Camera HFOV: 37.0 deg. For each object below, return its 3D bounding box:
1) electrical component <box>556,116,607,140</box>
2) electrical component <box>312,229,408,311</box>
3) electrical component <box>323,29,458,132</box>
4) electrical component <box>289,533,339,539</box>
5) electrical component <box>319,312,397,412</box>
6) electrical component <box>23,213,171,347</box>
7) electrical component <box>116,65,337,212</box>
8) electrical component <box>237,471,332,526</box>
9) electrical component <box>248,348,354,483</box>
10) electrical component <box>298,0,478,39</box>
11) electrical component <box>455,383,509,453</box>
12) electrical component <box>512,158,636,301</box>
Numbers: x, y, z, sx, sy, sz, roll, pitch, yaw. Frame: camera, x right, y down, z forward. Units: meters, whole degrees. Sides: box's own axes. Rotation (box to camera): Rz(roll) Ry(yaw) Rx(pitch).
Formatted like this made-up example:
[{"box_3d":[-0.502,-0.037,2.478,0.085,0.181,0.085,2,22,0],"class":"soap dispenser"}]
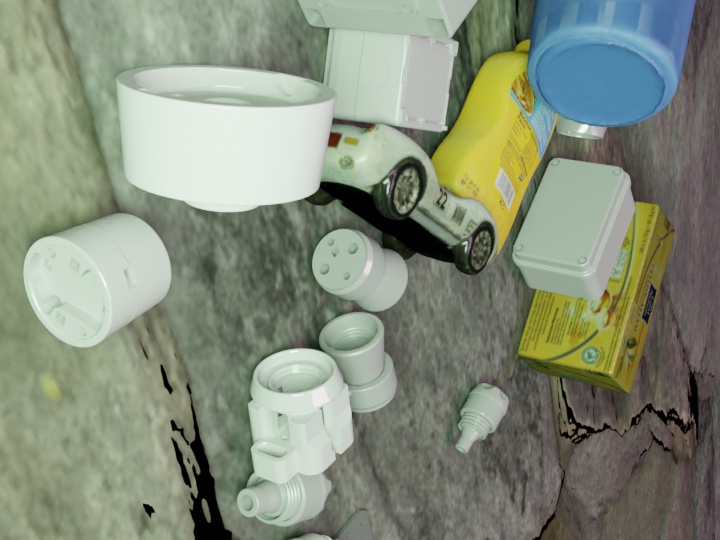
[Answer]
[{"box_3d":[0.197,-0.161,0.964,0.079,0.043,0.077,4,96,-57],"class":"electrical component"},{"box_3d":[0.000,0.000,0.714,0.055,0.045,0.045,27,76,-56],"class":"electrical component"},{"box_3d":[0.021,-0.125,0.699,0.096,0.061,0.061,-9,107,-64],"class":"electrical component"},{"box_3d":[-0.031,0.197,0.736,0.061,0.035,0.035,-2,101,-59],"class":"electrical component"},{"box_3d":[0.000,0.063,0.732,0.045,0.045,0.055,-48,137,-38],"class":"electrical component"},{"box_3d":[-0.125,0.003,0.518,0.047,0.055,0.055,-34,127,-52],"class":"electrical component"},{"box_3d":[-0.068,-0.063,0.540,0.108,0.108,0.060,-22,123,-52],"class":"electrical component"},{"box_3d":[-0.051,0.141,0.681,0.062,0.043,0.043,-3,102,-55],"class":"electrical component"},{"box_3d":[-0.038,0.086,0.672,0.078,0.058,0.057,-38,132,-45],"class":"electrical component"},{"box_3d":[0.006,-0.191,0.607,0.056,0.109,0.108,-56,141,-26],"class":"electrical component"},{"box_3d":[0.100,0.128,0.914,0.061,0.035,0.035,-55,140,-28],"class":"electrical component"},{"box_3d":[0.192,-0.038,0.964,0.113,0.078,0.057,-64,147,-21],"class":"electrical component"}]
